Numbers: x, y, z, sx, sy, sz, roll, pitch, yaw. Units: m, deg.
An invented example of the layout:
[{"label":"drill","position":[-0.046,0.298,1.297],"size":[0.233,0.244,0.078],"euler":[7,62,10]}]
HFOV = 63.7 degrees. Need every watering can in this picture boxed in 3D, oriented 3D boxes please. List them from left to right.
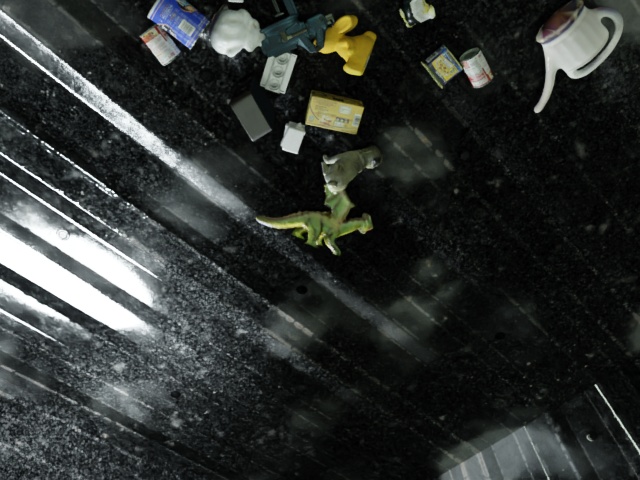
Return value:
[{"label":"watering can","position":[0.739,-0.565,1.555],"size":[0.222,0.106,0.343],"euler":[36,113,-21]}]

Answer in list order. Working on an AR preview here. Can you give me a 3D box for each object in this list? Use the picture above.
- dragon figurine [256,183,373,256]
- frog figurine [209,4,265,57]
[{"label":"dragon figurine","position":[0.006,-0.091,1.817],"size":[0.408,0.124,0.241],"euler":[22,100,-18]},{"label":"frog figurine","position":[-0.231,-0.585,1.471],"size":[0.159,0.123,0.136],"euler":[25,98,-5]}]
